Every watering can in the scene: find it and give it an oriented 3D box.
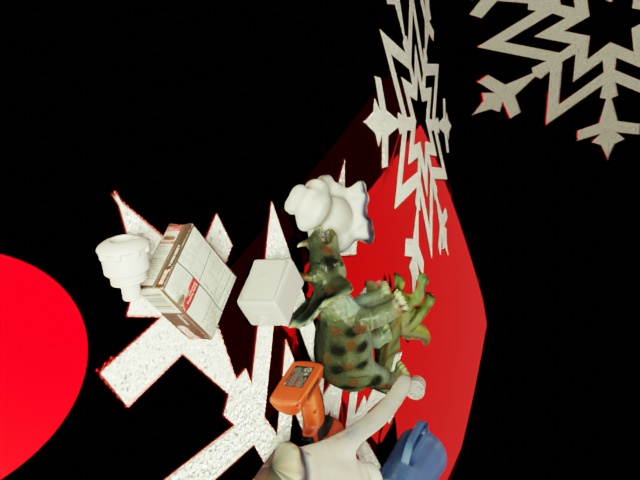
[{"bbox_3d":[0.015,0.336,0.722,0.222,0.104,0.352,32,70,-35],"label":"watering can"}]

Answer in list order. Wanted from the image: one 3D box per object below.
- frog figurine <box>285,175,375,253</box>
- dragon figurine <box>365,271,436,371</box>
[{"bbox_3d":[0.003,-0.045,0.898,0.159,0.123,0.137,0,97,-30],"label":"frog figurine"},{"bbox_3d":[0.200,0.228,1.314,0.247,0.122,0.402,-52,134,-33],"label":"dragon figurine"}]
